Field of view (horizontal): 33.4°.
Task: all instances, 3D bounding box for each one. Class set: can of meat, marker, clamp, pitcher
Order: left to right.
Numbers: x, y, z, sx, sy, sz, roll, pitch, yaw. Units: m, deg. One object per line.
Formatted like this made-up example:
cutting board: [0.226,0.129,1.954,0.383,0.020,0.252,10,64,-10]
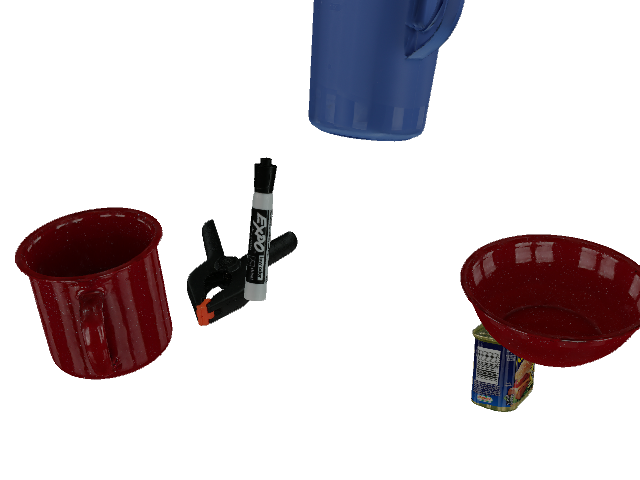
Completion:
clamp: [-0.096,0.034,1.244,0.120,0.039,0.171,-1,40,12]
marker: [-0.051,-0.009,0.897,0.020,0.121,0.020,5,12,-1]
pitcher: [0.060,-0.213,0.944,0.145,0.243,0.149,8,15,7]
can of meat: [0.207,0.136,1.196,0.058,0.084,0.101,9,15,27]

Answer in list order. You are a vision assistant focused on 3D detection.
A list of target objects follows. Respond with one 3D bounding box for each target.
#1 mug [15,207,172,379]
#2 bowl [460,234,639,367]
mug: [-0.140,0.041,0.682,0.093,0.081,0.117,-11,29,-7]
bowl: [0.196,0.057,0.895,0.162,0.055,0.162,1,31,-1]
